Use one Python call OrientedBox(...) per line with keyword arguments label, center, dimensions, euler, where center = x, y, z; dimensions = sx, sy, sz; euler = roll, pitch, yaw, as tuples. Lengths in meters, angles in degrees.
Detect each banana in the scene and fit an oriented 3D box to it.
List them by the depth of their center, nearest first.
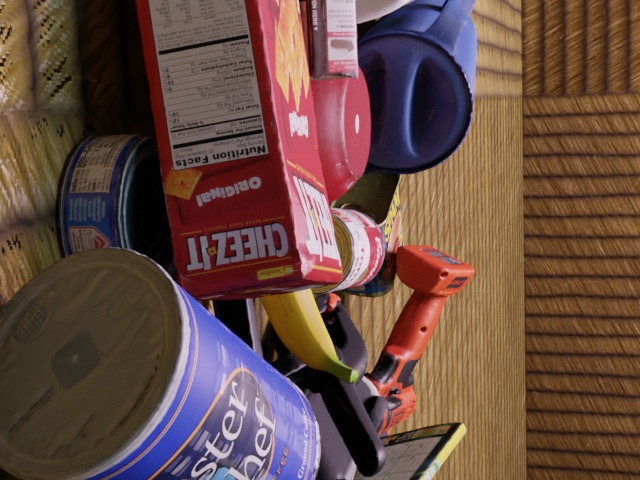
OrientedBox(label="banana", center=(-0.020, 0.008, 0.766), dimensions=(0.037, 0.070, 0.198), euler=(-16, 92, -60))

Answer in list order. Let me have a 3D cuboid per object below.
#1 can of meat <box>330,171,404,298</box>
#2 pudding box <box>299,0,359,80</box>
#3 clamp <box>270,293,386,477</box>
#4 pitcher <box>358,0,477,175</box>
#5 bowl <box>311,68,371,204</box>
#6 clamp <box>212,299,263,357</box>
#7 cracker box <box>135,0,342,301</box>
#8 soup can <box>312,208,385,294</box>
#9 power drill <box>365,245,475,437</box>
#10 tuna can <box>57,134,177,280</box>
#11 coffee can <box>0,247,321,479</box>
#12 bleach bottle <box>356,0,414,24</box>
OrientedBox(label="can of meat", center=(0.045, -0.008, 1.007), dimensions=(0.102, 0.057, 0.084), euler=(-68, 156, -50))
OrientedBox(label="pudding box", center=(-0.014, -0.154, 0.732), dimensions=(0.114, 0.039, 0.090), euler=(-162, -113, -66))
OrientedBox(label="clamp", center=(-0.010, 0.095, 0.801), dimensions=(0.039, 0.120, 0.171), euler=(-51, -156, 25))
OrientedBox(label="pitcher", center=(0.098, -0.175, 1.044), dimensions=(0.242, 0.149, 0.145), euler=(-64, 140, -62))
OrientedBox(label="bowl", center=(0.005, -0.096, 0.870), dimensions=(0.162, 0.055, 0.162), euler=(1, 90, -74))
OrientedBox(label="clamp", center=(-0.044, 0.118, 0.677), dimensions=(0.210, 0.036, 0.164), euler=(62, 28, -27))
OrientedBox(label="cracker box", center=(-0.041, -0.076, 0.600), dimensions=(0.164, 0.072, 0.214), euler=(17, 63, -81))
OrientedBox(label="soup can", center=(0.008, 0.008, 0.858), dimensions=(0.102, 0.069, 0.068), euler=(-2, 92, -74))
OrientedBox(label="power drill", center=(0.066, 0.098, 0.977), dimensions=(0.188, 0.057, 0.184), euler=(-66, 160, 11))
OrientedBox(label="tuna can", center=(-0.100, -0.013, 0.554), dimensions=(0.086, 0.034, 0.086), euler=(0, 90, -73))
OrientedBox(label="coffee can", center=(-0.073, 0.080, 0.489), dimensions=(0.140, 0.103, 0.103), euler=(50, 43, -52))
OrientedBox(label="bleach bottle", center=(0.042, -0.230, 0.950), dimensions=(0.250, 0.103, 0.068), euler=(-53, 131, -74))
